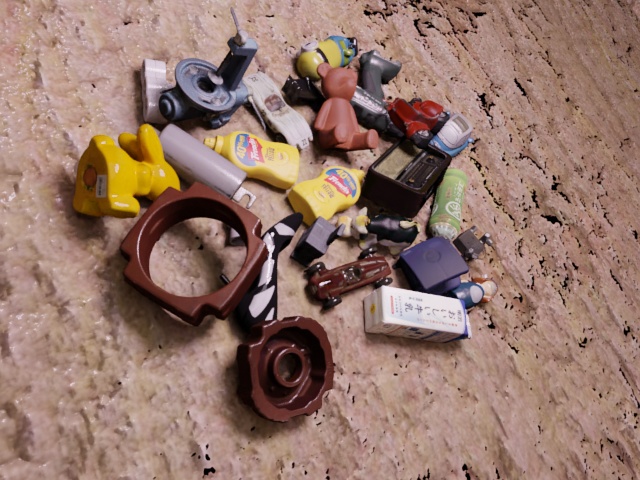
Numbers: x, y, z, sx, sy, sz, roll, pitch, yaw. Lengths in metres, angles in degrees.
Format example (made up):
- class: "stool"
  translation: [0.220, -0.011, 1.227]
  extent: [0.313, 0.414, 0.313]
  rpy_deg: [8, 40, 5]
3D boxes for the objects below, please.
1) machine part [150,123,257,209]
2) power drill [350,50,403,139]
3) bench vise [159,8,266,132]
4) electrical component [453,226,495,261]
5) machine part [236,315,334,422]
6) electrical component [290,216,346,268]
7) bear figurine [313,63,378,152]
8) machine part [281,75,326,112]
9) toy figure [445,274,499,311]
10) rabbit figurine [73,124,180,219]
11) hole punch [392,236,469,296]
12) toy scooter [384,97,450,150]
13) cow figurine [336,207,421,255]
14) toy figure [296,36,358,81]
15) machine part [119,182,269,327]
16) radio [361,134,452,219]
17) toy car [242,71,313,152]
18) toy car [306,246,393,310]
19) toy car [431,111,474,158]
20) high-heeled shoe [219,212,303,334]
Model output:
- class: "machine part"
  translation: [-0.224, -0.139, 1.000]
  extent: [0.243, 0.079, 0.079]
  rpy_deg: [33, 54, -9]
- class: "power drill"
  translation: [0.151, -0.354, 1.325]
  extent: [0.232, 0.086, 0.207]
  rpy_deg: [21, 64, -16]
- class: "bench vise"
  translation: [-0.178, -0.295, 0.998]
  extent: [0.223, 0.240, 0.129]
  rpy_deg: [-13, 70, -43]
- class: "electrical component"
  translation: [0.361, 0.011, 1.258]
  extent: [0.102, 0.045, 0.078]
  rpy_deg: [-26, 81, -36]
- class: "machine part"
  translation: [-0.057, 0.210, 0.893]
  extent: [0.179, 0.056, 0.179]
  rpy_deg: [6, 80, -34]
- class: "electrical component"
  translation: [-0.002, -0.003, 1.023]
  extent: [0.048, 0.119, 0.075]
  rpy_deg: [34, 56, -9]
- class: "bear figurine"
  translation: [0.055, -0.294, 1.177]
  extent: [0.120, 0.132, 0.195]
  rpy_deg: [8, 89, -33]
- class: "machine part"
  translation: [-0.032, -0.333, 1.211]
  extent: [0.139, 0.039, 0.084]
  rpy_deg: [-12, 74, -59]
- class: "toy figure"
  translation: [0.346, 0.117, 1.189]
  extent: [0.154, 0.064, 0.058]
  rpy_deg: [-12, 26, -32]
- class: "rabbit figurine"
  translation: [-0.317, -0.109, 0.916]
  extent: [0.173, 0.122, 0.162]
  rpy_deg: [5, 79, -51]
- class: "hole punch"
  translation: [0.234, 0.054, 1.116]
  extent: [0.142, 0.092, 0.116]
  rpy_deg: [-25, 73, -6]
- class: "toy scooter"
  translation: [0.220, -0.286, 1.245]
  extent: [0.135, 0.075, 0.184]
  rpy_deg: [38, 41, 6]
- class: "cow figurine"
  translation: [0.122, -0.022, 1.115]
  extent: [0.167, 0.098, 0.068]
  rpy_deg: [10, 67, -24]
- class: "toy figure"
  translation: [0.022, -0.440, 1.292]
  extent: [0.180, 0.082, 0.089]
  rpy_deg: [-26, 77, -38]
- class: "machine part"
  translation: [-0.203, 0.023, 0.882]
  extent: [0.201, 0.087, 0.201]
  rpy_deg: [30, 67, 7]
- class: "radio"
  translation: [0.197, -0.146, 1.194]
  extent: [0.131, 0.073, 0.229]
  rpy_deg: [29, 42, 14]
- class: "toy car"
  translation: [-0.094, -0.274, 1.155]
  extent: [0.202, 0.056, 0.073]
  rpy_deg: [50, 53, 4]
- class: "toy car"
  translation: [0.065, 0.070, 1.064]
  extent: [0.202, 0.053, 0.089]
  rpy_deg: [-15, 70, -32]
- class: "toy car"
  translation: [0.325, -0.268, 1.353]
  extent: [0.162, 0.103, 0.109]
  rpy_deg: [-35, 84, -39]
- class: "high-heeled shoe"
  translation: [-0.071, 0.059, 0.979]
  extent: [0.145, 0.086, 0.249]
  rpy_deg: [47, 58, -2]
